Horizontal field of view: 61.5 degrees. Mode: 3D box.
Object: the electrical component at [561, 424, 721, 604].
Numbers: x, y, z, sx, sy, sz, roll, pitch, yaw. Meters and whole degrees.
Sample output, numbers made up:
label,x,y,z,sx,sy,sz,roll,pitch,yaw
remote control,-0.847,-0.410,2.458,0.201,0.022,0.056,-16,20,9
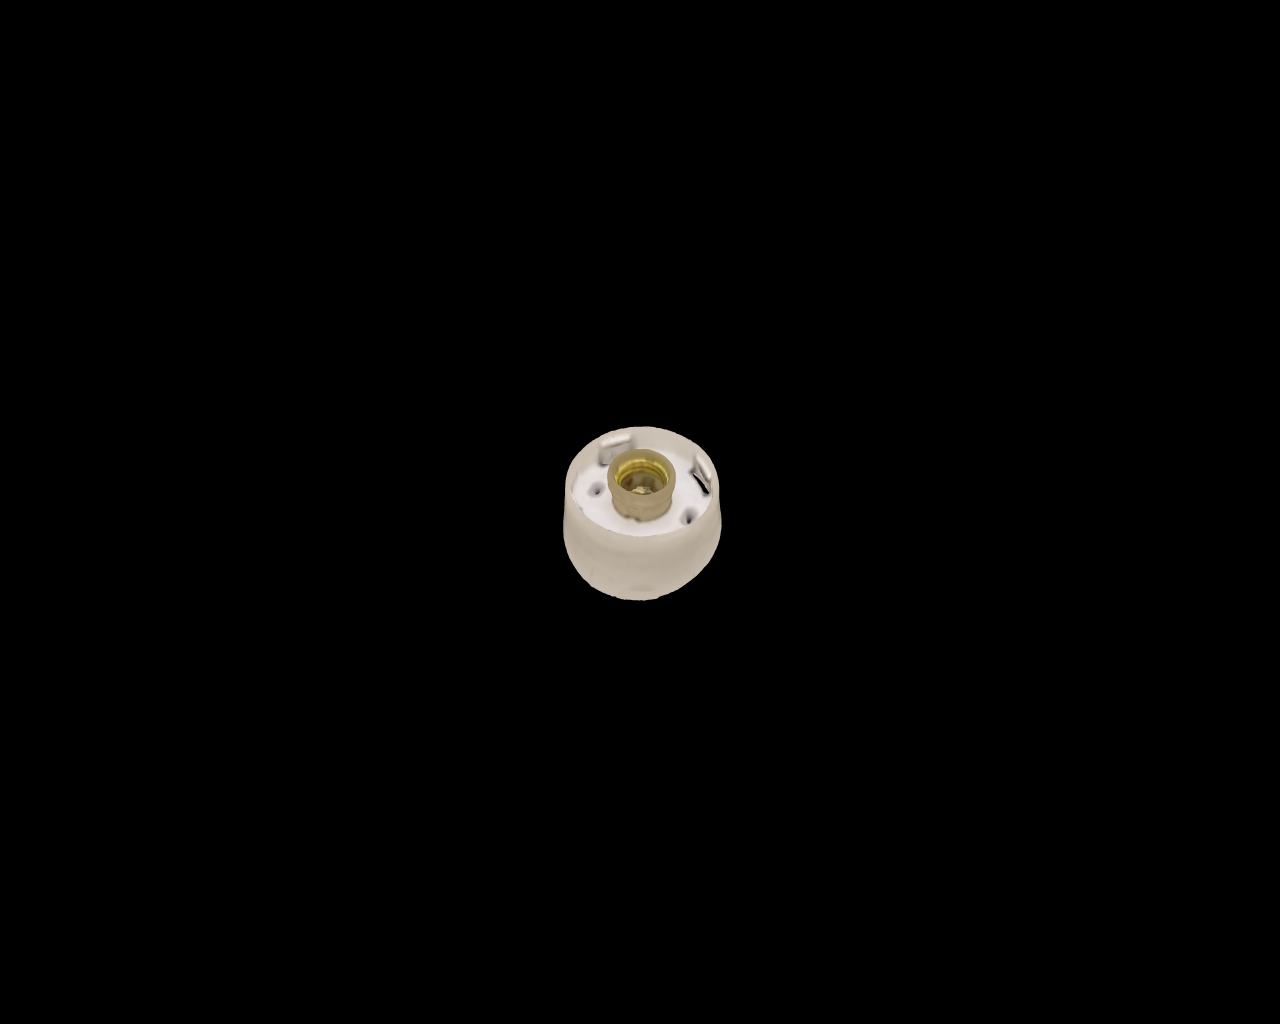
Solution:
label,x,y,z,sx,sy,sz,roll,pitch,yaw
electrical component,0.001,-0.003,0.650,0.099,0.099,0.064,0,-41,0
